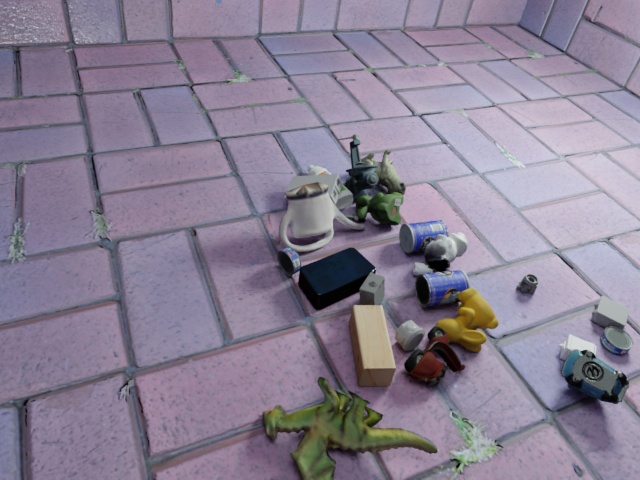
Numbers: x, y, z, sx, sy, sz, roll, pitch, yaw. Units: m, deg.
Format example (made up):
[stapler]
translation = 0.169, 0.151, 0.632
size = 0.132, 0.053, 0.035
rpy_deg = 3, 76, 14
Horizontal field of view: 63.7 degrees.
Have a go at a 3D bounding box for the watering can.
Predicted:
[watering can]
translation = 0.005, -0.088, 1.747
size = 0.350, 0.222, 0.104
rpy_deg = -17, 16, -32

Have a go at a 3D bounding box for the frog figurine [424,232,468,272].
[frog figurine]
translation = 0.424, 0.028, 1.729
size = 0.123, 0.135, 0.162
rpy_deg = 6, 54, 41

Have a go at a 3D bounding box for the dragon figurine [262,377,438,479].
[dragon figurine]
translation = 0.047, 0.484, 1.217
size = 0.412, 0.119, 0.247
rpy_deg = 24, 61, 19
